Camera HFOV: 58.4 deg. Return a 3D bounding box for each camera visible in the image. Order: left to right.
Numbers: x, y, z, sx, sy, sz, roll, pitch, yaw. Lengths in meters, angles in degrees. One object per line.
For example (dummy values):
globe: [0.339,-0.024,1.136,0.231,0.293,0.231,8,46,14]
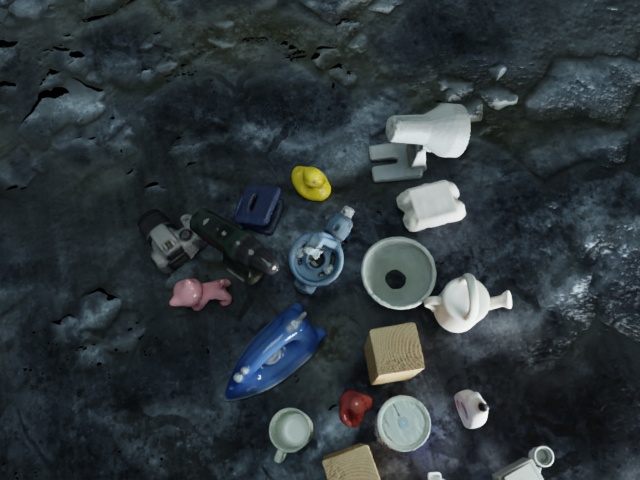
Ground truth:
camera: [-0.345,-0.017,1.313,0.143,0.101,0.136,-39,75,-11]

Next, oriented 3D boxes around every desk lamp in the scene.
desk lamp: [0.223,-0.222,1.313,0.203,0.213,0.118,-7,71,-1]

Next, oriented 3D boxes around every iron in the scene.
iron: [-0.111,0.243,1.200,0.258,0.141,0.118,-42,75,-12]

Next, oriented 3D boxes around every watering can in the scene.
watering can: [0.311,0.126,1.205,0.173,0.194,0.101,-21,72,-6]

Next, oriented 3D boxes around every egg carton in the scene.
egg carton: [0.259,-0.080,1.340,0.150,0.069,0.107,-15,72,-4]

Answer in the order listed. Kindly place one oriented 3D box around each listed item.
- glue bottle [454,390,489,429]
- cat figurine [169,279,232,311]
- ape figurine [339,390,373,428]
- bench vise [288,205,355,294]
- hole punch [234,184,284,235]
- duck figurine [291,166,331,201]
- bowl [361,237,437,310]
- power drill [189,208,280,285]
glue bottle: [0.310,0.336,1.145,0.037,0.173,0.078,-19,72,-5]
cat figurine: [-0.264,0.112,1.259,0.128,0.118,0.067,-14,72,-3]
ape figurine: [0.074,0.346,1.188,0.078,0.092,0.076,-21,72,-6]
bench vise: [0.000,0.001,1.238,0.121,0.220,0.207,13,72,6]
hole punch: [-0.145,-0.075,1.334,0.101,0.091,0.109,16,72,7]
duck figurine: [-0.022,-0.146,1.359,0.104,0.086,0.077,36,76,12]
bowl: [0.173,0.081,1.285,0.167,0.075,0.167,0,71,1]
power drill: [-0.173,0.025,1.239,0.229,0.208,0.076,33,75,11]
